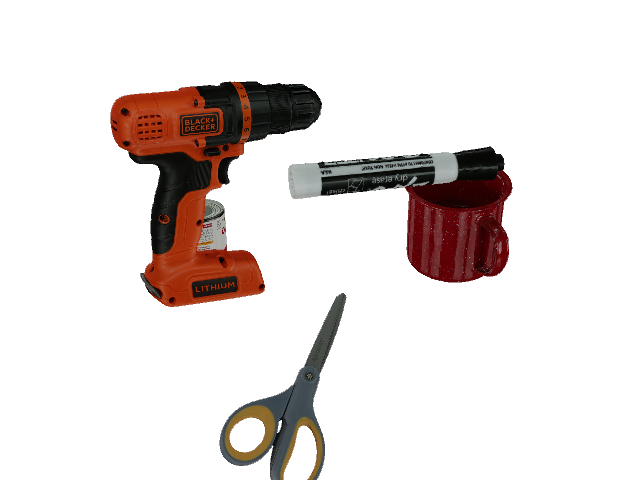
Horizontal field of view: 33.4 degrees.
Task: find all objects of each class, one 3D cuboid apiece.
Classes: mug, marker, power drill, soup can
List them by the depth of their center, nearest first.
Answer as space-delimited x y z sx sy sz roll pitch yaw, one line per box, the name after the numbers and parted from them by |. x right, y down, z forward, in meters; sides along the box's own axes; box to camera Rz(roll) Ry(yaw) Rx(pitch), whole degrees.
0.043 -0.038 0.590 0.121 0.020 0.020 -6 1 -10 | marker
-0.086 -0.044 0.921 0.184 0.188 0.057 -7 21 -22 | power drill
0.124 -0.011 0.929 0.093 0.081 0.117 -20 39 -26 | mug
-0.150 0.007 1.329 0.068 0.102 0.068 -1 25 0 | soup can

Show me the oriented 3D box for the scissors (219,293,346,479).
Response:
-0.030 0.121 0.909 0.096 0.201 0.016 11 -37 -8 | scissors
